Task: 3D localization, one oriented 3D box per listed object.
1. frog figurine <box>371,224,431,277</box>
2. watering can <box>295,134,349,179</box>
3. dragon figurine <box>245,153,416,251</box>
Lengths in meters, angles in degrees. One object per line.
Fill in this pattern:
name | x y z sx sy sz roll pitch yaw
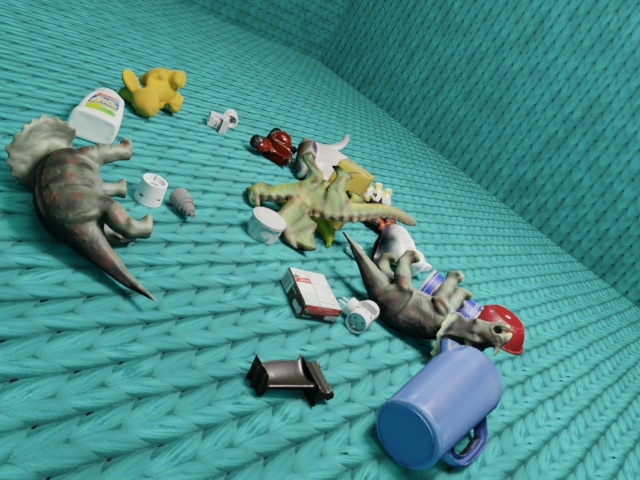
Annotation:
frog figurine | 0.222 0.032 1.340 0.159 0.122 0.138 19 4 -1
watering can | 0.025 -0.258 1.644 0.223 0.102 0.356 22 41 -25
dragon figurine | 0.004 -0.062 1.234 0.412 0.119 0.247 27 59 17
